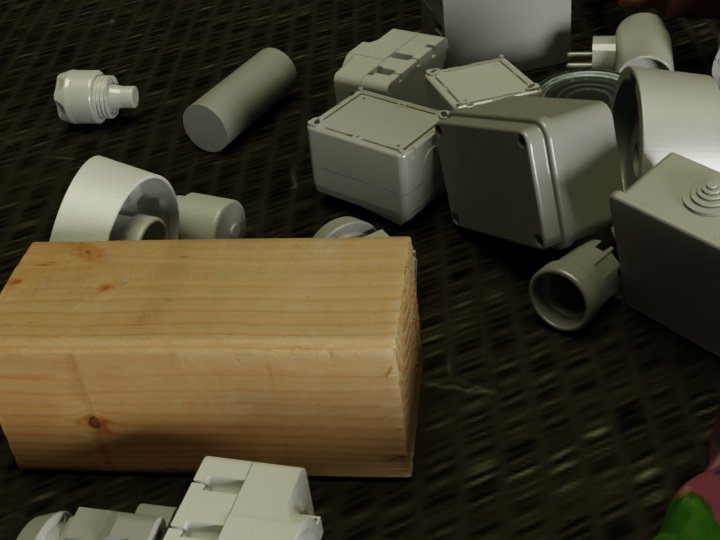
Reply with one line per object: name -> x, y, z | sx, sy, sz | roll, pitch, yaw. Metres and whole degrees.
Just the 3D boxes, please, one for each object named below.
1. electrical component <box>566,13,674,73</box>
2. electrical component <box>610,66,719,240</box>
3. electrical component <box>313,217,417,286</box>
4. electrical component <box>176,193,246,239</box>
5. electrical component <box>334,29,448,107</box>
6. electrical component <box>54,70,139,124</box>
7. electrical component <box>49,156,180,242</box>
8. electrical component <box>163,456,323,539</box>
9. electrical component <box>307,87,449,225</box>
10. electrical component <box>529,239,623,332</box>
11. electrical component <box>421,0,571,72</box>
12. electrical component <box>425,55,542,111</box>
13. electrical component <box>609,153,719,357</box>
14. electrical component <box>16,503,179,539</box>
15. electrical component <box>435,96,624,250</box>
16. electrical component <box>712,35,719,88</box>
electrical component -> 0.198, -0.160, 0.821 | 0.079, 0.043, 0.077 | 2, 37, 12
electrical component -> 0.189, -0.068, 0.649 | 0.060, 0.108, 0.108 | 1, 37, 2
electrical component -> 0.000, 0.000, 0.639 | 0.066, 0.048, 0.055 | -24, 47, -22
electrical component -> -0.111, -0.031, 0.702 | 0.078, 0.040, 0.040 | 11, 40, 23
electrical component -> 0.022, -0.143, 0.823 | 0.056, 0.050, 0.089 | 17, 43, 29
electrical component -> -0.210, -0.139, 0.865 | 0.062, 0.043, 0.043 | 1, 37, 8
electrical component -> -0.153, -0.018, 0.648 | 0.064, 0.099, 0.099 | 12, 40, 16
electrical component -> -0.052, 0.131, 0.465 | 0.056, 0.050, 0.089 | 4, 38, 16
electrical component -> 0.010, -0.078, 0.727 | 0.096, 0.061, 0.062 | 21, 44, 32
electrical component -> 0.125, 0.007, 0.612 | 0.040, 0.040, 0.046 | 22, 40, 34
electrical component -> 0.103, -0.248, 0.836 | 0.105, 0.186, 0.060 | -14, 37, -9
electrical component -> 0.086, -0.109, 0.763 | 0.062, 0.061, 0.096 | -13, 29, -7
electrical component -> 0.186, -0.006, 0.570 | 0.048, 0.099, 0.100 | -39, 45, -18
electrical component -> -0.116, 0.136, 0.465 | 0.057, 0.058, 0.078 | 4, 38, 11
electrical component -> 0.100, -0.061, 0.652 | 0.057, 0.078, 0.113 | -20, 18, -21
electrical component -> 0.293, -0.151, 0.763 | 0.080, 0.080, 0.051 | 12, 45, 24
